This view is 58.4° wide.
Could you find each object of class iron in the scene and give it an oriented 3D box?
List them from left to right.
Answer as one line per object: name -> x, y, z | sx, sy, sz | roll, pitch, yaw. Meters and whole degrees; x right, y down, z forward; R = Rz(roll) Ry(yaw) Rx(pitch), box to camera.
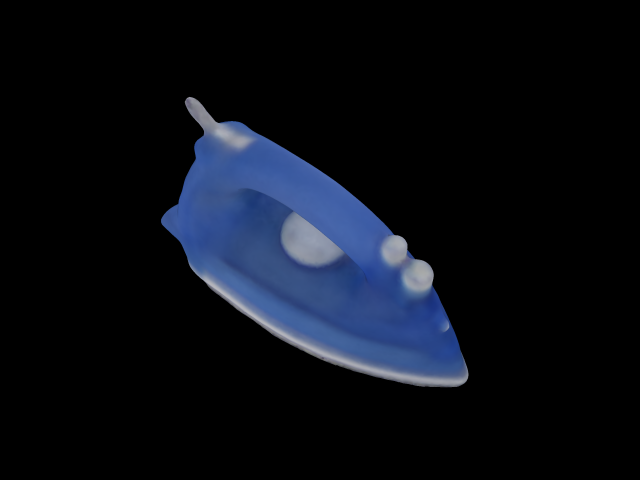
iron -> 0.004, 0.001, 0.400 | 0.257, 0.141, 0.119 | 32, 64, 18
